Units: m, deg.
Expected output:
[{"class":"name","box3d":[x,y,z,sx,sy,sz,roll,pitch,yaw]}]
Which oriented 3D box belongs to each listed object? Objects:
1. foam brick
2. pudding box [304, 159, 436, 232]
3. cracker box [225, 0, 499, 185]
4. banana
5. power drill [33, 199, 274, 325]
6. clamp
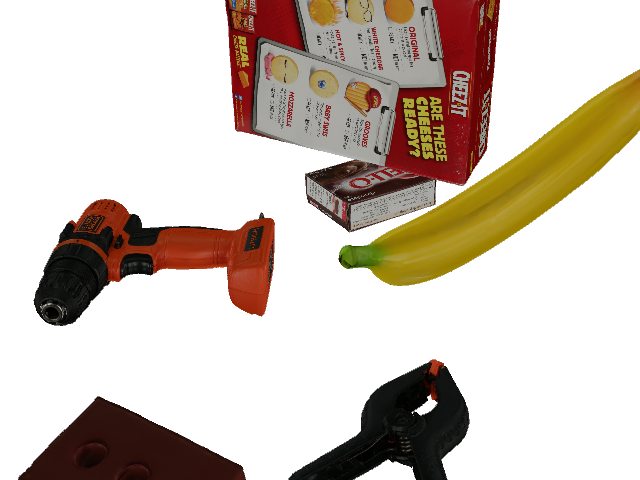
[{"class":"foam brick","box3d":[-0.073,0.111,0.434,0.078,0.051,0.052,20,45,25]},{"class":"pudding box","box3d":[0.053,-0.054,1.137,0.113,0.039,0.090,-20,32,-24]},{"class":"cracker box","box3d":[0.032,-0.150,0.867,0.214,0.164,0.072,15,40,20]},{"class":"banana","box3d":[0.103,-0.026,0.582,0.198,0.037,0.069,-32,-12,-1]},{"class":"power drill","box3d":[-0.136,0.021,0.912,0.187,0.057,0.184,5,28,2]},{"class":"clamp","box3d":[0.067,0.147,0.759,0.120,0.039,0.171,17,39,27]}]
